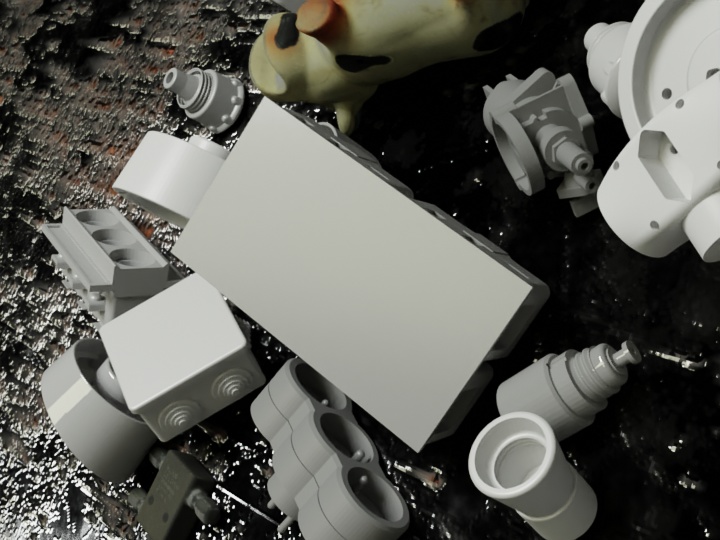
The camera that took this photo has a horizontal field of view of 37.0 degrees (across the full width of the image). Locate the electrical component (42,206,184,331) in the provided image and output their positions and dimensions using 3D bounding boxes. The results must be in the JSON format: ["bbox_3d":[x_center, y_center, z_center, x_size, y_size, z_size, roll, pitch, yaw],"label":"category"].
[{"bbox_3d":[-0.203,0.000,0.874,0.121,0.079,0.063,39,123,49],"label":"electrical component"}]

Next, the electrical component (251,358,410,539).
[{"bbox_3d":[-0.030,0.124,0.639,0.073,0.052,0.138,-50,43,19],"label":"electrical component"}]

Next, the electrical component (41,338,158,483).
[{"bbox_3d":[-0.188,0.100,0.791,0.064,0.099,0.099,-47,44,12],"label":"electrical component"}]

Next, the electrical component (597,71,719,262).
[{"bbox_3d":[0.151,-0.030,0.456,0.077,0.043,0.079,-49,57,40],"label":"electrical component"}]

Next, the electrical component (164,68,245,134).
[{"bbox_3d":[-0.127,-0.141,0.860,0.048,0.062,0.048,-23,56,40],"label":"electrical component"}]

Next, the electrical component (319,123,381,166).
[{"bbox_3d":[-0.033,-0.047,0.712,0.099,0.064,0.099,-22,58,39],"label":"electrical component"}]

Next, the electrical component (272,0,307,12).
[{"bbox_3d":[-0.058,-0.240,0.838,0.059,0.054,0.095,-57,41,11],"label":"electrical component"}]

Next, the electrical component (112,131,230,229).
[{"bbox_3d":[-0.118,-0.062,0.783,0.108,0.108,0.060,18,80,50],"label":"electrical component"}]

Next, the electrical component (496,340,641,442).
[{"bbox_3d":[0.104,0.059,0.534,0.078,0.040,0.040,-37,49,30],"label":"electrical component"}]

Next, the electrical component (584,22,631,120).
[{"bbox_3d":[0.141,-0.111,0.572,0.048,0.048,0.062,-51,36,18],"label":"electrical component"}]

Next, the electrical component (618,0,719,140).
[{"bbox_3d":[0.182,-0.088,0.496,0.108,0.060,0.108,8,101,47],"label":"electrical component"}]

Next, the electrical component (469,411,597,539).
[{"bbox_3d":[0.086,0.102,0.513,0.044,0.065,0.044,-23,43,23],"label":"electrical component"}]

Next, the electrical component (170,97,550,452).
[{"bbox_3d":[0.000,0.000,0.607,0.186,0.060,0.105,37,102,20],"label":"electrical component"}]

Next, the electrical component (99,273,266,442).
[{"bbox_3d":[-0.122,0.060,0.747,0.100,0.048,0.099,-30,45,-5],"label":"electrical component"}]
